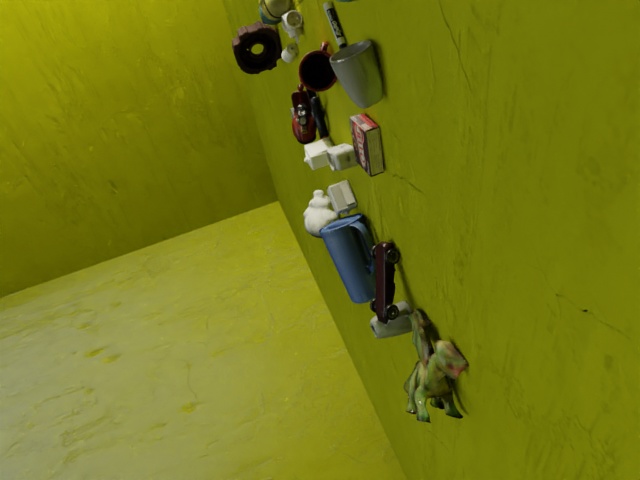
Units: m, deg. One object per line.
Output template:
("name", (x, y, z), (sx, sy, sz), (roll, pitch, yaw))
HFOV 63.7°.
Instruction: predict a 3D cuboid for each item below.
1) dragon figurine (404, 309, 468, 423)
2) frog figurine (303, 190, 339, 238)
("dragon figurine", (0.249, 0.286, 1.223), (0.408, 0.122, 0.244), (158, 109, -80))
("frog figurine", (0.006, -0.092, 1.836), (0.138, 0.124, 0.156), (19, 127, 36))
